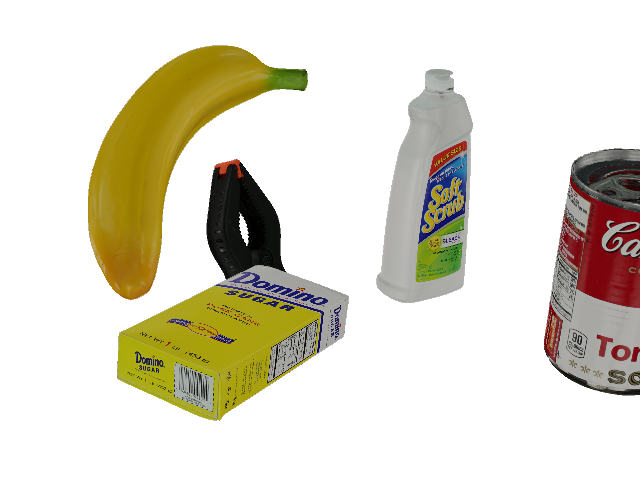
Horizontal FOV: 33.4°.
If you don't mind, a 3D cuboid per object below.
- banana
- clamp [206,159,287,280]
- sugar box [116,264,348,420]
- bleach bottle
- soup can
[{"bbox_3d":[-0.073,-0.050,0.540,0.070,0.037,0.197,17,46,15],"label":"banana"},{"bbox_3d":[-0.059,0.025,1.040,0.036,0.210,0.164,-10,0,35],"label":"clamp"},{"bbox_3d":[-0.062,0.071,0.815,0.093,0.048,0.175,19,27,26],"label":"sugar box"},{"bbox_3d":[0.118,-0.062,1.179,0.102,0.251,0.068,-12,26,-30],"label":"bleach bottle"},{"bbox_3d":[0.148,0.015,0.519,0.068,0.102,0.068,2,27,-1],"label":"soup can"}]
